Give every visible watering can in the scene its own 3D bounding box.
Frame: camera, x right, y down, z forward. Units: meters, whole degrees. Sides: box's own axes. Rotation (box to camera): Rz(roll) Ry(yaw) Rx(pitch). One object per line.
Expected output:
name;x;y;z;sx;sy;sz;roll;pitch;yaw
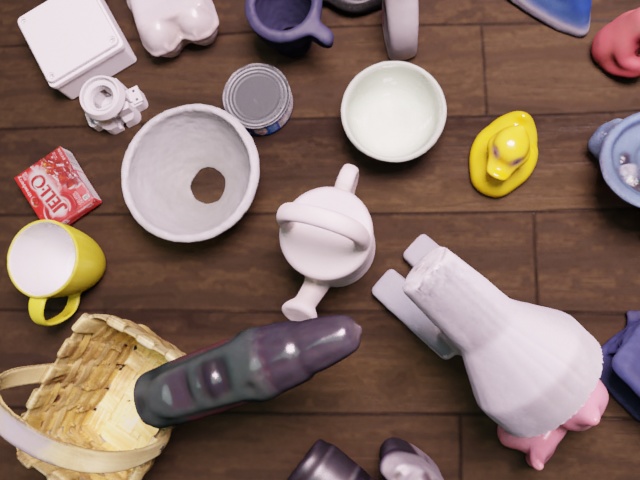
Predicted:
watering can;0.008;0.003;0.611;0.101;0.194;0.173;-4;81;6

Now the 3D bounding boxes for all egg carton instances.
egg carton;-0.194;-0.314;0.739;0.107;0.069;0.150;-19;80;3

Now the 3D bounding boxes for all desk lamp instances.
desk lamp;0.151;0.083;0.575;0.203;0.213;0.118;41;88;10

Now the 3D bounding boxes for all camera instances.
camera;0.042;0.271;0.616;0.136;0.101;0.143;38;87;10

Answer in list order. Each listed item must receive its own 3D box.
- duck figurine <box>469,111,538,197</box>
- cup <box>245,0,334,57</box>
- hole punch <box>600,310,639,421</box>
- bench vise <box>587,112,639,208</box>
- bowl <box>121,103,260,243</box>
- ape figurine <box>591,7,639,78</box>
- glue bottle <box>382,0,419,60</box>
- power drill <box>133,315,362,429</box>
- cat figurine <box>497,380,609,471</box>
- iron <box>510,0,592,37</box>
duck figurine;0.217;-0.106;0.660;0.077;0.086;0.104;26;85;9
cup;-0.027;-0.260;0.702;0.117;0.095;0.092;37;87;10
hole punch;0.361;0.136;0.608;0.101;0.091;0.108;-43;80;-1
bench vise;0.380;-0.062;0.569;0.207;0.220;0.121;41;88;10
bowl;-0.148;-0.074;0.698;0.167;0.075;0.167;-1;82;6
ape figurine;0.363;-0.235;0.660;0.076;0.092;0.078;21;85;9
glue bottle;0.091;-0.275;0.652;0.037;0.173;0.078;-12;81;4
power drill;-0.062;0.127;0.593;0.229;0.208;0.075;-21;80;3
cat figurine;0.251;0.184;0.599;0.067;0.118;0.128;33;86;10
iron;0.255;-0.372;0.665;0.118;0.141;0.258;-32;80;1
